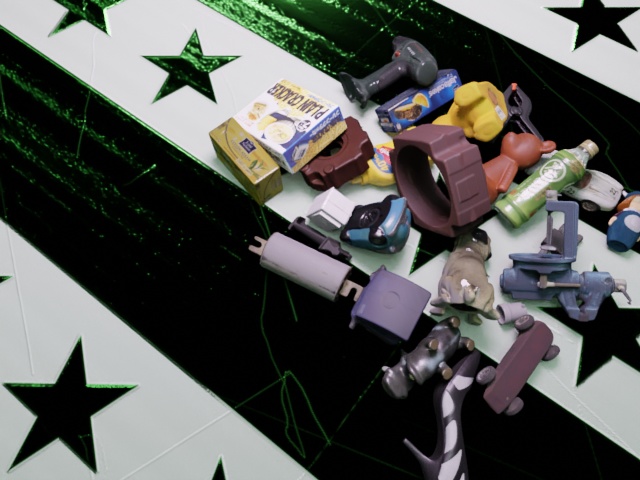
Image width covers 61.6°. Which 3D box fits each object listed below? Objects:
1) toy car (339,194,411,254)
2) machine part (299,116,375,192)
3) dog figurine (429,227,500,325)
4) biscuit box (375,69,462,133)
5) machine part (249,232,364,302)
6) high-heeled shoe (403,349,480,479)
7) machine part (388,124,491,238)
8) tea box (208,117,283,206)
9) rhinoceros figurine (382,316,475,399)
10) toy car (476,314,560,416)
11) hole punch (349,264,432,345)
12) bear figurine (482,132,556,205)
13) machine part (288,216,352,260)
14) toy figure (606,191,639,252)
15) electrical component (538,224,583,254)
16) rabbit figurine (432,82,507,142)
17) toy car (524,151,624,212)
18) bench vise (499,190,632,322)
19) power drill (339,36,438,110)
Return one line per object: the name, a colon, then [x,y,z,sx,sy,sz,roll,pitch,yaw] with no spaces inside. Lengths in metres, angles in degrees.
toy car: [0.121,-0.016,1.064,0.102,0.162,0.109,42,58,-27]
machine part: [0.026,-0.189,1.144,0.179,0.056,0.179,-12,52,16]
dog figurine: [0.280,0.047,1.004,0.121,0.172,0.190,16,74,-3]
biscuit box: [0.227,-0.315,1.215,0.203,0.063,0.059,-33,114,-13]
machine part: [-0.028,0.052,1.055,0.243,0.079,0.079,24,68,13]
high-heeled shoe: [0.251,0.320,0.930,0.145,0.086,0.249,40,72,8]
machine part: [0.230,-0.118,1.042,0.087,0.202,0.200,-27,112,-18]
tea box: [-0.157,-0.167,1.147,0.068,0.098,0.170,-38,72,-14]
rhinoceros figurine: [0.189,0.208,0.964,0.190,0.112,0.073,-36,98,-27]
toy car: [0.354,0.223,0.966,0.202,0.053,0.089,-44,96,-25]
hole punch: [0.132,0.122,0.995,0.116,0.092,0.142,33,73,-5]
bear figurine: [0.372,-0.166,1.106,0.196,0.131,0.120,-45,31,1]
machine part: [-0.002,-0.003,1.087,0.139,0.084,0.039,34,102,27]
toy figure: [0.635,-0.044,1.097,0.064,0.058,0.154,44,67,-22]
electrical component: [0.488,0.011,1.092,0.063,0.021,0.094,42,72,17]
rabbit figurine: [0.305,-0.265,1.160,0.122,0.173,0.162,48,38,-10]
toy car: [0.532,-0.128,1.136,0.202,0.056,0.073,31,70,14]
bench vise: [0.456,0.027,1.006,0.224,0.129,0.240,2,94,28]
power drill: [0.153,-0.389,1.238,0.207,0.085,0.232,-23,38,-7]
